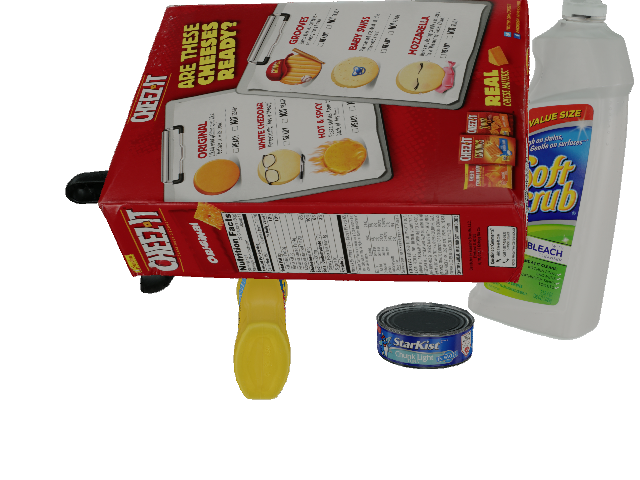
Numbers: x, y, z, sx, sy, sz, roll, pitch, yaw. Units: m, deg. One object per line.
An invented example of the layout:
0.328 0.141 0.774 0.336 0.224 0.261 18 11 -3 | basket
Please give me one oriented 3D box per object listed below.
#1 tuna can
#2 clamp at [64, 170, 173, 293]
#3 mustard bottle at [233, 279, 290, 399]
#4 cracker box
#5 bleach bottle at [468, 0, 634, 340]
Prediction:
0.092 0.083 0.941 0.086 0.034 0.086 0 15 0 | tuna can
-0.103 -0.043 0.803 0.171 0.120 0.039 -38 -22 -28 | clamp
-0.063 0.080 1.150 0.058 0.096 0.191 0 28 -3 | mustard bottle
0.006 -0.057 0.589 0.214 0.164 0.072 0 -41 11 | cracker box
0.174 -0.058 0.796 0.103 0.251 0.067 17 22 36 | bleach bottle
